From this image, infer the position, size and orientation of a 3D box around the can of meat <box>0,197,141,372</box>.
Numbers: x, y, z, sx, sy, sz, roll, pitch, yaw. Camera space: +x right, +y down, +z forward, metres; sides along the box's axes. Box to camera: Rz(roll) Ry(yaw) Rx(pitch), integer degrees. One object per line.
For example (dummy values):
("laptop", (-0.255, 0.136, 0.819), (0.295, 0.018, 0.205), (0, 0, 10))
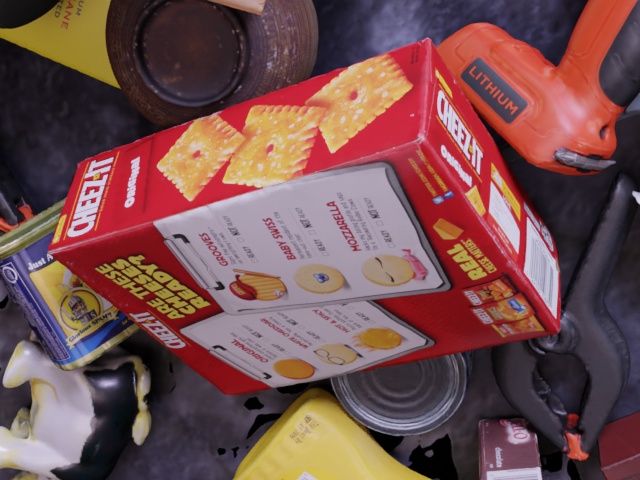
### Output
("can of meat", (-0.135, 0.016, 0.635), (0.102, 0.058, 0.084), (-35, 105, -23))

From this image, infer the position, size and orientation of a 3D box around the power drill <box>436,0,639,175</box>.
("power drill", (0.132, -0.140, 0.509), (0.185, 0.057, 0.188), (54, 125, 34))

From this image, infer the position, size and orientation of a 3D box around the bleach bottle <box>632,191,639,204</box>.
("bleach bottle", (0.250, -0.099, 0.504), (0.068, 0.102, 0.251), (43, 112, 0))

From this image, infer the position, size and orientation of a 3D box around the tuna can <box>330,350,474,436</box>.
("tuna can", (0.049, 0.074, 0.646), (0.086, 0.033, 0.086), (4, 110, 11))

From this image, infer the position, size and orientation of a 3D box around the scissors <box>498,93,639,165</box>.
("scissors", (0.147, -0.088, 0.546), (0.202, 0.016, 0.096), (-5, 83, 48))

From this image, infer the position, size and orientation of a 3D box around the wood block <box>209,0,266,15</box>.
("wood block", (-0.108, -0.183, 0.453), (0.206, 0.090, 0.090), (15, 137, -6))

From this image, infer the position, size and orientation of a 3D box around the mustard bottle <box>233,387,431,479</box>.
("mustard bottle", (0.041, 0.184, 0.672), (0.191, 0.058, 0.096), (39, 113, -2))

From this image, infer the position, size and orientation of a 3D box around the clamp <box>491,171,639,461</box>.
("clamp", (0.124, 0.045, 0.618), (0.120, 0.039, 0.171), (1, 106, 24))

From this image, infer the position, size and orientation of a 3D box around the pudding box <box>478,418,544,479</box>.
("pudding box", (0.115, 0.168, 0.621), (0.039, 0.113, 0.090), (-6, 108, 11))

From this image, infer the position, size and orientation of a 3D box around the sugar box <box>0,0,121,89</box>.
("sugar box", (-0.120, -0.140, 0.603), (0.176, 0.048, 0.093), (23, 111, 5))

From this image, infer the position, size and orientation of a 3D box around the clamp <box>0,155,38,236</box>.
("clamp", (-0.270, -0.063, 0.668), (0.210, 0.036, 0.165), (21, 112, 9))

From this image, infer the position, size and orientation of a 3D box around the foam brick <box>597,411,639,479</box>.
("foam brick", (0.207, 0.127, 0.620), (0.078, 0.051, 0.053), (-26, 101, 19))

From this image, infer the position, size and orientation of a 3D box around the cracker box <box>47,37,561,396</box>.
("cracker box", (-0.004, 0.001, 0.558), (0.214, 0.072, 0.164), (-14, 138, 29))
